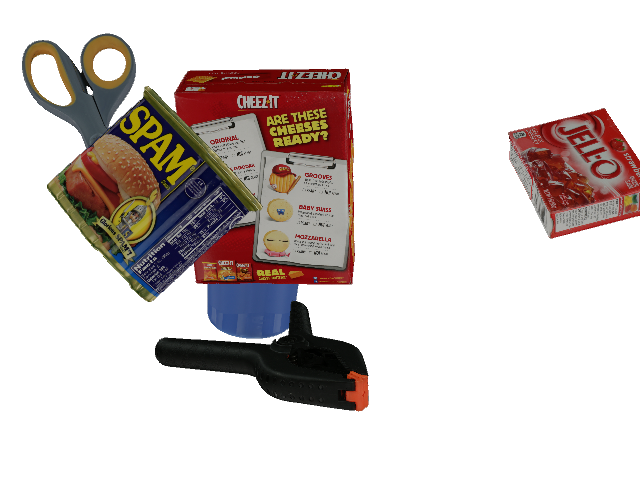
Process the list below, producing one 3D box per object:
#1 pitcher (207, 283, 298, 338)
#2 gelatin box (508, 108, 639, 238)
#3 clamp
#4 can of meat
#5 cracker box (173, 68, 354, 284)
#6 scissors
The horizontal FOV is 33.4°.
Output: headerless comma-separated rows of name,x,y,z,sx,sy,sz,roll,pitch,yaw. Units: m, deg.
pitcher,-0.089,-0.009,1.286,0.149,0.243,0.144,18,26,28
gelatin box,0.178,-0.048,0.735,0.073,0.089,0.030,-14,-45,-2
clamp,-0.022,0.100,0.942,0.164,0.036,0.210,-19,23,-41
can of meat,-0.097,-0.027,0.610,0.102,0.084,0.057,45,-4,38
cracker box,-0.049,-0.061,1.063,0.164,0.214,0.072,0,30,5
scissors,-0.157,-0.087,0.824,0.096,0.202,0.016,-32,-19,-19
